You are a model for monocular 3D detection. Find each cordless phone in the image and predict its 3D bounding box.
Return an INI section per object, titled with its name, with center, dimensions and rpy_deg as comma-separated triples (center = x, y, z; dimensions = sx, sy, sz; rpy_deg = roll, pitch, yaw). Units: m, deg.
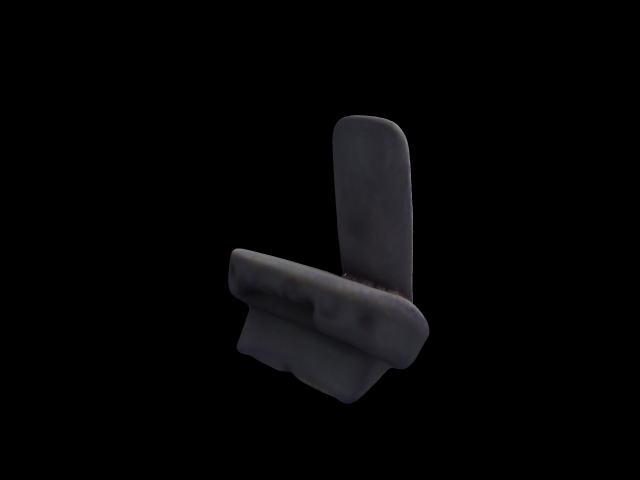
[cordless phone]
center = 0.004, 0.001, 0.400
dimensions = 0.147, 0.185, 0.094
rpy_deg = 13, 26, 29
